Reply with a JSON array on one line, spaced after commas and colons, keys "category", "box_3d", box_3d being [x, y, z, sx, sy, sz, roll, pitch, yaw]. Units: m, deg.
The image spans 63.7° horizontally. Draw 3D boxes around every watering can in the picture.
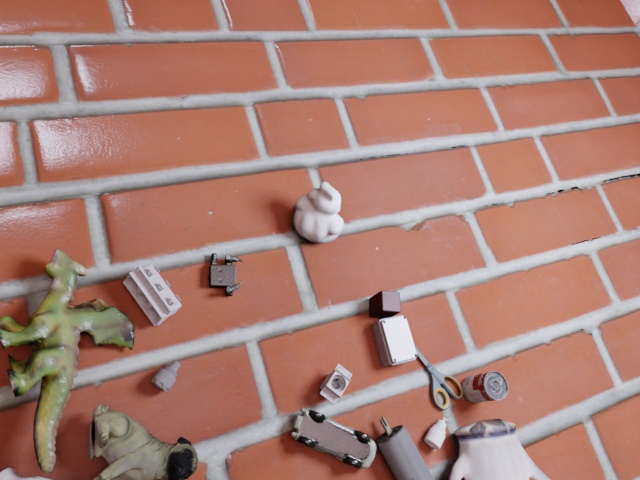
[{"category": "watering can", "box_3d": [0.451, 0.541, 1.220, 0.348, 0.228, 0.102, 0, -22, -18]}]

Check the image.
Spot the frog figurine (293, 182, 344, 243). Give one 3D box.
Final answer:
[{"category": "frog figurine", "box_3d": [0.004, -0.065, 1.296, 0.124, 0.137, 0.157, -45, -2, -27]}]

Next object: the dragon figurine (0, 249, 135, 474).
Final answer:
[{"category": "dragon figurine", "box_3d": [-0.494, 0.214, 1.036, 0.245, 0.414, 0.120, -17, -15, -33]}]
